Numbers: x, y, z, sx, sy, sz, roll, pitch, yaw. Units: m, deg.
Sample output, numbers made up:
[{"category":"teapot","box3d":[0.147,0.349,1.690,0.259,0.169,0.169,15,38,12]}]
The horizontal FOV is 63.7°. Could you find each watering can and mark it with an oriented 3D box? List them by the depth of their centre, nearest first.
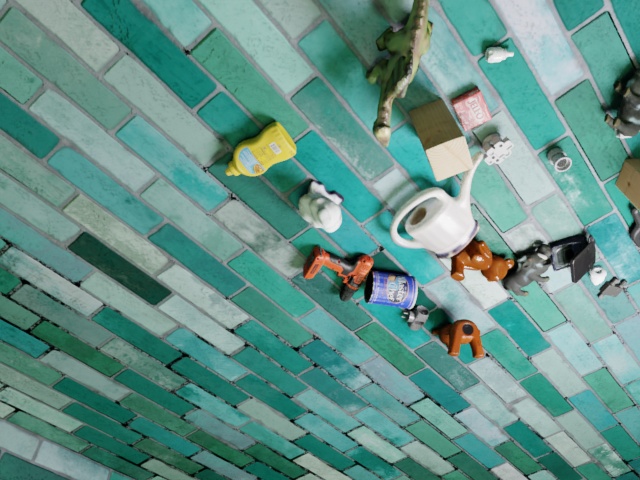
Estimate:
[{"category":"watering can","box3d":[0.357,-0.075,1.418,0.222,0.106,0.343,36,118,-27]}]

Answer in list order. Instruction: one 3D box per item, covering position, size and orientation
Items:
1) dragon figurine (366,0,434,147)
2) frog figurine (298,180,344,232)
[{"category":"dragon figurine","box3d":[0.186,-0.389,1.095,0.122,0.249,0.401,12,128,-6]},{"category":"frog figurine","box3d":[0.004,-0.069,1.371,0.122,0.163,0.135,-28,123,19]}]
